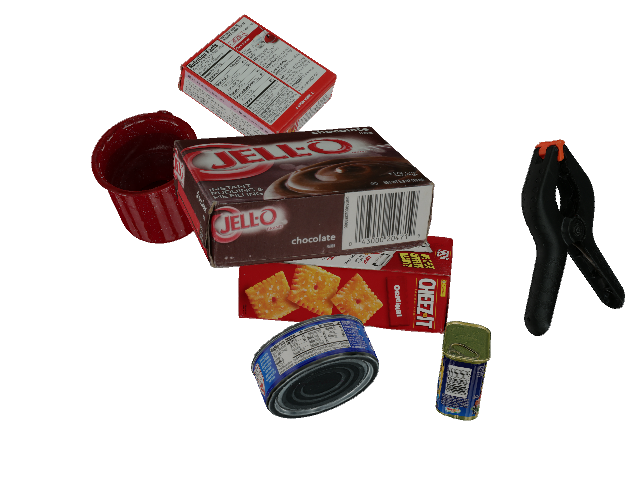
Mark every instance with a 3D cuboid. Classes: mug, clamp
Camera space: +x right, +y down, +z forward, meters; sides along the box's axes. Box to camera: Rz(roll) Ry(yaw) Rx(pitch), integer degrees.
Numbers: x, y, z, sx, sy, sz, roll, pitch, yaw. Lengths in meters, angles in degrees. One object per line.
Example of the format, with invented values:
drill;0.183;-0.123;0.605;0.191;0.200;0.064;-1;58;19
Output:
mug;-0.144;-0.061;0.944;0.093;0.117;0.081;-2;-36;7
clamp;0.211;0.000;0.951;0.120;0.171;0.039;-25;9;-39

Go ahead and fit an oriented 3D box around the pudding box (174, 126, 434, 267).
pudding box;-0.012;-0.025;0.539;0.113;0.039;0.090;-4;26;-18

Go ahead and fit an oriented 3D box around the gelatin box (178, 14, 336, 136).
gelatin box;-0.045;-0.113;0.765;0.089;0.073;0.030;35;-33;12

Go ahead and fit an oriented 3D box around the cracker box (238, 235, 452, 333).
cracker box;0.032;0.039;1.145;0.214;0.072;0.164;5;14;7

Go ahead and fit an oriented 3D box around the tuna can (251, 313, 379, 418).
tuna can;-0.003;0.089;0.746;0.086;0.034;0.086;-17;-31;-11

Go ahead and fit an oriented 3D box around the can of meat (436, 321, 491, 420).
can of meat;0.172;0.158;1.295;0.057;0.084;0.102;9;21;6
